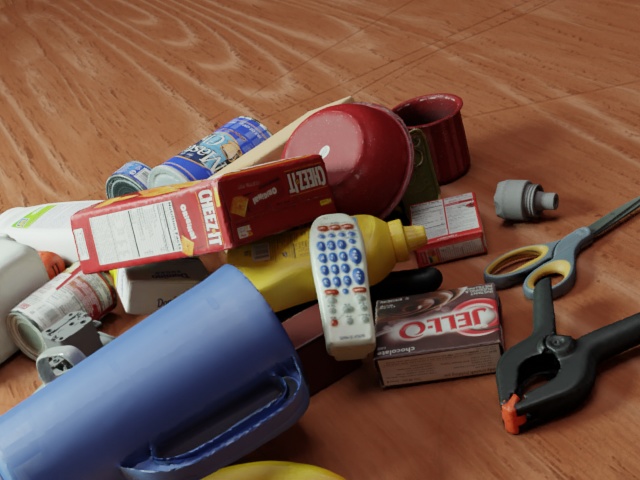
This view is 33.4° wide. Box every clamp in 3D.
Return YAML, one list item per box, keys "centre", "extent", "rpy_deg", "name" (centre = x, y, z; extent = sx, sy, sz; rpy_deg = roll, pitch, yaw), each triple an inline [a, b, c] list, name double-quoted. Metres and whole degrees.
- centre: [0.192, 0.090, 0.882]
  extent: [0.171, 0.039, 0.120]
  rpy_deg: [-34, 31, -29]
  name: "clamp"
- centre: [0.007, 0.053, 1.062]
  extent: [0.209, 0.036, 0.165]
  rpy_deg: [-30, 30, -25]
  name: "clamp"

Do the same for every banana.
- centre: [-0.074, 0.207, 0.827]
  extent: [0.197, 0.037, 0.070]
  rpy_deg: [-20, 46, -2]
  name: "banana"

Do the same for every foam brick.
- centre: [-0.010, 0.101, 0.967]
  extent: [0.078, 0.051, 0.053]
  rpy_deg: [-28, 28, -20]
  name: "foam brick"

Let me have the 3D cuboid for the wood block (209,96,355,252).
- centre: [-0.034, -0.077, 1.248]
  extent: [0.205, 0.090, 0.091]
  rpy_deg: [-38, 16, -34]
  name: "wood block"

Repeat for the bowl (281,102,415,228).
- centre: [0.016, -0.084, 1.122]
  extent: [0.162, 0.055, 0.162]
  rpy_deg: [-12, 65, 26]
  name: "bowl"

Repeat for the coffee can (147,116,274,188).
- centre: [-0.125, -0.076, 1.303]
  extent: [0.103, 0.103, 0.140]
  rpy_deg: [13, 39, 44]
  name: "coffee can"

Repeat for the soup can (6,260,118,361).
- centre: [-0.277, 0.076, 1.148]
  extent: [0.069, 0.068, 0.102]
  rpy_deg: [7, 36, 38]
  name: "soup can"

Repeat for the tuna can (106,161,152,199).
- centre: [-0.228, -0.055, 1.343]
  extent: [0.086, 0.086, 0.033]
  rpy_deg: [6, 37, 38]
  name: "tuna can"

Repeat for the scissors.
- centre: [0.255, 0.008, 1.024]
  extent: [0.201, 0.016, 0.096]
  rpy_deg: [-22, 29, -8]
  name: "scissors"

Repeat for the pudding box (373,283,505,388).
- centre: [0.106, 0.084, 0.944]
  extent: [0.113, 0.039, 0.090]
  rpy_deg: [-11, 29, 12]
  name: "pudding box"

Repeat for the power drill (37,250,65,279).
- centre: [-0.420, 0.067, 1.259]
  extent: [0.185, 0.057, 0.187]
  rpy_deg: [0, 32, 31]
  name: "power drill"

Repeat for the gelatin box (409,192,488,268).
- centre: [0.133, -0.012, 1.116]
  extent: [0.073, 0.030, 0.089]
  rpy_deg: [-13, 29, 9]
  name: "gelatin box"

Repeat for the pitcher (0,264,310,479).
- centre: [-0.133, 0.137, 0.846]
  extent: [0.242, 0.145, 0.149]
  rpy_deg: [-32, -10, -17]
  name: "pitcher"

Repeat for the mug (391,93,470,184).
- centre: [0.121, -0.117, 1.262]
  extent: [0.117, 0.081, 0.093]
  rpy_deg: [4, 34, 35]
  name: "mug"

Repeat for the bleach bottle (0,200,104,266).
- centre: [-0.331, -0.014, 1.355]
  extent: [0.251, 0.068, 0.102]
  rpy_deg: [5, 34, 41]
  name: "bleach bottle"

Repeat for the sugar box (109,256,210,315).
- centre: [-0.182, 0.029, 1.177]
  extent: [0.093, 0.048, 0.176]
  rpy_deg: [2, 23, -21]
  name: "sugar box"

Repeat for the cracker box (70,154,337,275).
- centre: [-0.118, -0.027, 1.068]
  extent: [0.214, 0.072, 0.163]
  rpy_deg: [-10, 7, 38]
  name: "cracker box"

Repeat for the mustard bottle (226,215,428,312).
- centre: [0.008, 0.018, 1.022]
  extent: [0.191, 0.058, 0.096]
  rpy_deg: [-15, 28, 4]
  name: "mustard bottle"

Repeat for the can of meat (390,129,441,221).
- centre: [0.078, -0.075, 1.189]
  extent: [0.057, 0.102, 0.084]
  rpy_deg: [-35, 30, -32]
  name: "can of meat"
